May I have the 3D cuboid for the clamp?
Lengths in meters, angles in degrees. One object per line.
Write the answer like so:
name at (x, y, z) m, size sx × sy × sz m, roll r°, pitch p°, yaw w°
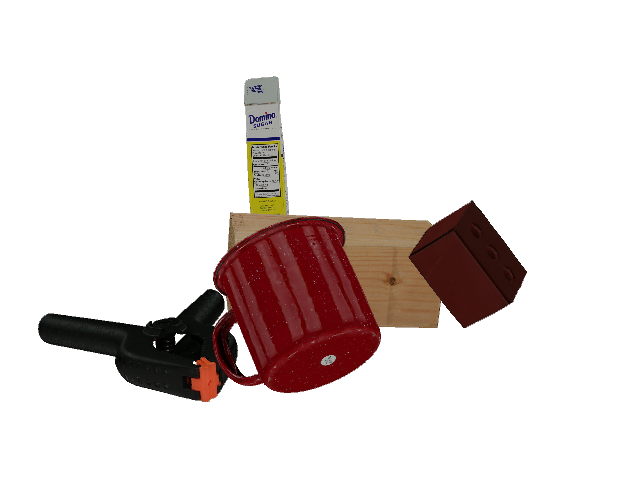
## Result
clamp at (-0.117, 0.080, 0.860) m, size 0.164 × 0.036 × 0.210 m, roll -11°, pitch 16°, yaw -31°

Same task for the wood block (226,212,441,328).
wood block at (0.012, 0.030, 1.065) m, size 0.206 × 0.091 × 0.090 m, roll 3°, pitch 17°, yaw -9°

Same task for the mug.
mug at (-0.022, 0.051, 0.687) m, size 0.117 × 0.081 × 0.093 m, roll -34°, pitch -29°, yaw 19°

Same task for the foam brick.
foam brick at (0.119, 0.020, 0.857) m, size 0.051 × 0.078 × 0.053 m, roll -33°, pitch 10°, yaw 35°

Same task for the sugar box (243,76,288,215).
sugar box at (-0.063, -0.091, 1.230) m, size 0.048 × 0.176 × 0.093 m, roll -5°, pitch 26°, yaw -1°
